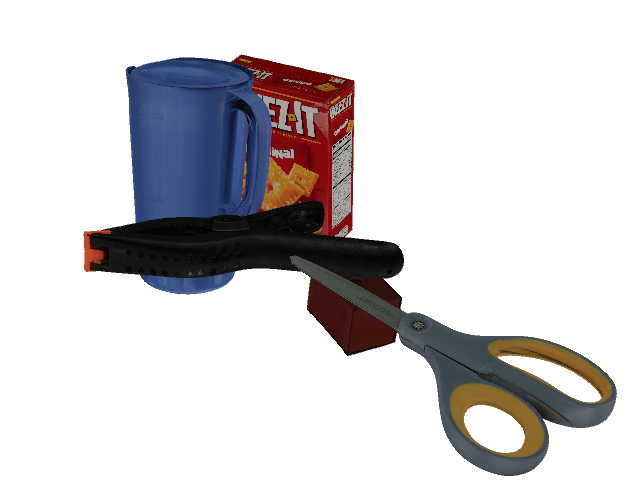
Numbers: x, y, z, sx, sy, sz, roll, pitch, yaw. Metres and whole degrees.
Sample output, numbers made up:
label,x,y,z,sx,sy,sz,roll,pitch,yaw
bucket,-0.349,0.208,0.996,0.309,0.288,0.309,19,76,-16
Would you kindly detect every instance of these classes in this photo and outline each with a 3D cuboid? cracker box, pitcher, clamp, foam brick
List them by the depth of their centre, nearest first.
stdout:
label,x,y,z,sx,sy,sz,roll,pitch,yaw
clamp,-0.056,0.004,0.746,0.209,0.036,0.165,-5,14,-27
foam brick,0.030,0.057,0.961,0.052,0.051,0.078,-13,36,-27
pitcher,-0.134,-0.067,1.145,0.145,0.243,0.149,0,22,-9
cracker box,-0.045,-0.107,1.330,0.164,0.214,0.072,17,37,24

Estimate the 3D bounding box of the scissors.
label,x,y,z,sx,sy,sz,roll,pitch,yaw
scissors,0.049,0.062,0.555,0.202,0.016,0.096,17,42,24
